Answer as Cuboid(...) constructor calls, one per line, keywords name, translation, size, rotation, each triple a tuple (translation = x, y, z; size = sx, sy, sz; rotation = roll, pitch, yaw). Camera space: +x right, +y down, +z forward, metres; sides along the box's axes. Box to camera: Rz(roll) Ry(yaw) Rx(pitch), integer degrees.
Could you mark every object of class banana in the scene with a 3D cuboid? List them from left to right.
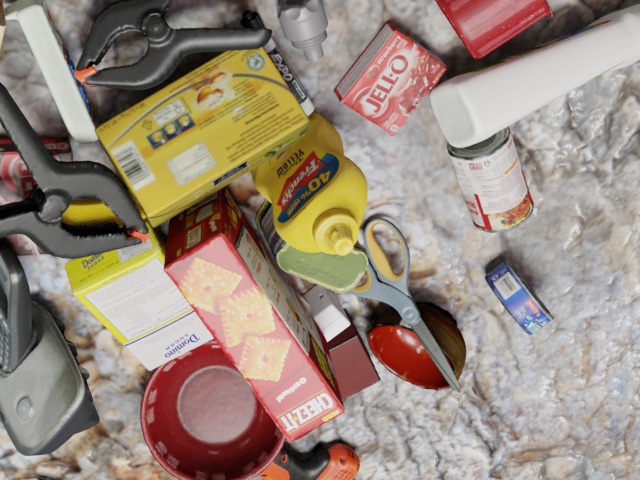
Cuboid(name="banana", translation=(-0.189, -0.040, 1.010), size=(0.197, 0.037, 0.069), rotation=(-27, 115, -26))

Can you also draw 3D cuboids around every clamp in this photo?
Cuboid(name="clamp", translation=(-0.246, -0.028, 0.925), size=(0.209, 0.036, 0.164), rotation=(29, 101, -41))
Cuboid(name="clamp", translation=(-0.130, -0.177, 0.924), size=(0.171, 0.039, 0.120), rotation=(-42, 87, 0))

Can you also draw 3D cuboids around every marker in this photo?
Cuboid(name="marker", translation=(-0.041, -0.167, 1.009), size=(0.020, 0.020, 0.121), rotation=(-31, 125, 3))

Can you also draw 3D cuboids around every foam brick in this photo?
Cuboid(name="foam brick", translation=(0.027, 0.129, 1.198), size=(0.051, 0.053, 0.078), rotation=(-27, 126, 0))

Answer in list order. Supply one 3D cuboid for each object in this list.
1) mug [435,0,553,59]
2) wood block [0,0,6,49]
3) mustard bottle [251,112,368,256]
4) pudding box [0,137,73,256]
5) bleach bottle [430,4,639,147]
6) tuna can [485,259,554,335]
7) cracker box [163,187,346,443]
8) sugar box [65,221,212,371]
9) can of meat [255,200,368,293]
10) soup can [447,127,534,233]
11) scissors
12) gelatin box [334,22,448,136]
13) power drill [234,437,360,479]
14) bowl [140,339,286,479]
Cuboid(name="mug", translation=(0.151, -0.233, 0.993), size=(0.081, 0.093, 0.117), rotation=(-33, 94, 11))
Cuboid(name="wood block", translation=(-0.336, -0.112, 0.908), size=(0.090, 0.090, 0.206), rotation=(10, 117, -24))
Cuboid(name="mustard bottle", translation=(-0.004, -0.042, 0.994), size=(0.096, 0.192, 0.058), rotation=(-42, 124, 10))
Cuboid(name="pudding box", translation=(-0.279, -0.040, 1.002), size=(0.090, 0.039, 0.113), rotation=(-3, 123, -18))
Cuboid(name="bleach bottle", translation=(0.240, -0.173, 1.058), size=(0.250, 0.103, 0.068), rotation=(-25, 95, -11))
Cuboid(name="tuna can", translation=(0.223, 0.065, 1.199), size=(0.034, 0.086, 0.086), rotation=(-38, 125, 10))
Cuboid(name="cracker box", translation=(-0.066, 0.067, 1.031), size=(0.072, 0.164, 0.213), rotation=(-31, 110, 5))
Cuboid(name="sugar box", translation=(-0.172, 0.060, 1.066), size=(0.093, 0.048, 0.176), rotation=(-27, 147, 0))
Cuboid(name="can of meat", translation=(-0.007, 0.001, 1.087), size=(0.102, 0.084, 0.057), rotation=(22, 112, -28))
Cuboid(name="soup can", translation=(0.178, -0.067, 1.112), size=(0.068, 0.068, 0.102), rotation=(-26, 125, 0))
Cuboid(name="scissors", translation=(0.075, 0.077, 1.133), size=(0.096, 0.016, 0.202), rotation=(-18, 85, 16))
Cuboid(name="gelatin box", translation=(0.069, -0.156, 1.044), size=(0.073, 0.030, 0.089), rotation=(29, 109, -30))
Cuboid(name="power drill", translation=(-0.068, 0.296, 1.273), size=(0.187, 0.057, 0.184), rotation=(30, 105, -33))
Cuboid(name="bowl", translation=(-0.113, 0.185, 1.163), size=(0.162, 0.055, 0.162), rotation=(0, 91, -4))
